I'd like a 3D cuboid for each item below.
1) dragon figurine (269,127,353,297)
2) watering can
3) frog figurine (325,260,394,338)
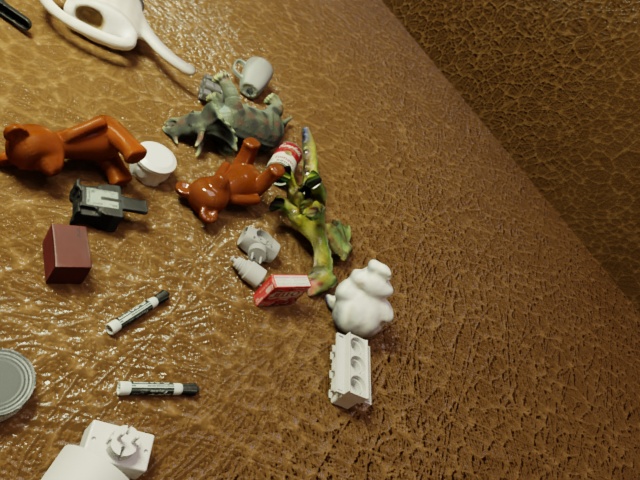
[{"bbox_3d":[0.004,-0.060,1.185,0.121,0.421,0.238,-15,-46,25],"label":"dragon figurine"},{"bbox_3d":[-0.450,-0.500,1.185,0.346,0.230,0.102,19,-47,-29],"label":"watering can"},{"bbox_3d":[0.098,0.123,1.051,0.137,0.125,0.156,37,-52,-12],"label":"frog figurine"}]
